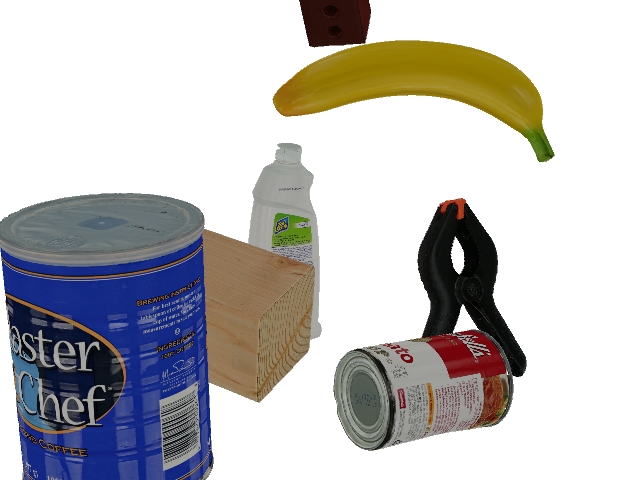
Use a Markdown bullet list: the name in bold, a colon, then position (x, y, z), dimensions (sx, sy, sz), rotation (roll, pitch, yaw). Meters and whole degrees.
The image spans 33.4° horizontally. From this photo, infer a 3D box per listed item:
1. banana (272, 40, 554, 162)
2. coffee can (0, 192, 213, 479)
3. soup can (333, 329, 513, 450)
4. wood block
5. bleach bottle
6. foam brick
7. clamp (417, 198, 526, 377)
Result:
- **banana**: position (0.069, -0.104, 0.727), dimensions (0.197, 0.069, 0.037), rotation (9, -21, -4)
- **coffee can**: position (-0.109, 0.056, 0.556), dimensions (0.103, 0.140, 0.103), rotation (0, 18, 0)
- **soup can**: position (0.068, 0.099, 0.715), dimensions (0.102, 0.068, 0.069), rotation (-5, 3, -32)
- **wood block**: position (-0.117, 0.048, 0.915), dimensions (0.206, 0.090, 0.090), rotation (18, 34, 23)
- **bleach bottle**: position (-0.041, 0.003, 1.327), dimensions (0.102, 0.251, 0.068), rotation (-8, 23, -34)
- **foam brick**: position (0.012, -0.215, 0.934), dimensions (0.053, 0.051, 0.078), rotation (-2, -41, 13)
- **clamp**: position (0.117, 0.052, 0.942), dimensions (0.120, 0.171, 0.039), rotation (-14, 0, -35)
